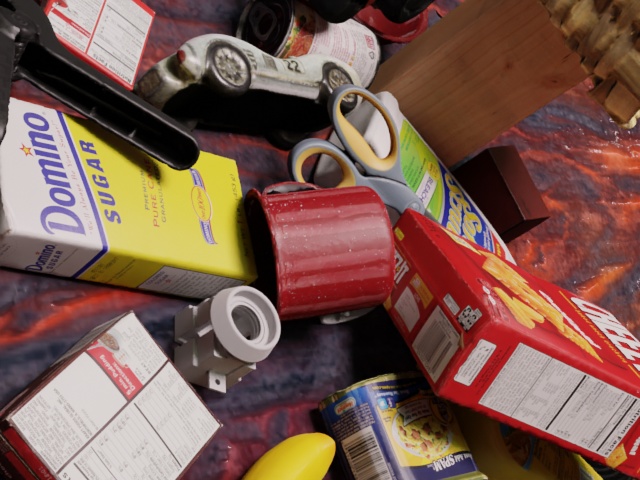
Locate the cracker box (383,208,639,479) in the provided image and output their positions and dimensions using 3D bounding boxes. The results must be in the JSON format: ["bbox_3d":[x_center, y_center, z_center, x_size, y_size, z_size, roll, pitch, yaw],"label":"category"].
[{"bbox_3d":[0.153,0.075,0.765,0.213,0.072,0.164,25,17,-25],"label":"cracker box"}]

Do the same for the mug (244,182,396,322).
[{"bbox_3d":[-0.005,0.001,0.706,0.081,0.093,0.117,-7,40,-16],"label":"mug"}]

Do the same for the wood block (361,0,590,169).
[{"bbox_3d":[0.126,-0.138,0.882,0.206,0.090,0.090,-33,19,37],"label":"wood block"}]

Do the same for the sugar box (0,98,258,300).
[{"bbox_3d":[-0.123,-0.021,0.646,0.175,0.093,0.048,14,-38,-44],"label":"sugar box"}]

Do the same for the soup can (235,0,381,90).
[{"bbox_3d":[-0.008,-0.157,0.861,0.102,0.068,0.069,16,-11,-42],"label":"soup can"}]

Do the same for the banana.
[{"bbox_3d":[-0.033,0.177,0.608,0.037,0.069,0.197,-16,37,28],"label":"banana"}]

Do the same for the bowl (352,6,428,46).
[{"bbox_3d":[0.023,-0.232,0.965,0.055,0.162,0.161,-34,-22,36],"label":"bowl"}]

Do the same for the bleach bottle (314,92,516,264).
[{"bbox_3d":[0.106,0.000,0.877,0.068,0.250,0.102,-30,25,38],"label":"bleach bottle"}]

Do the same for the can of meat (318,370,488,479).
[{"bbox_3d":[0.054,0.137,0.717,0.058,0.084,0.101,-36,-24,35],"label":"can of meat"}]

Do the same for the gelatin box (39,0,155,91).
[{"bbox_3d":[-0.154,-0.141,0.715,0.073,0.089,0.030,35,-49,-28],"label":"gelatin box"}]

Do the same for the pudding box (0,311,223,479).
[{"bbox_3d":[-0.114,0.102,0.567,0.039,0.090,0.113,-30,10,37],"label":"pudding box"}]

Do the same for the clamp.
[{"bbox_3d":[-0.170,-0.107,0.614,0.164,0.036,0.210,6,37,-53],"label":"clamp"}]

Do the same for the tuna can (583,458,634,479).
[{"bbox_3d":[0.227,0.166,0.866,0.086,0.086,0.033,0,28,28],"label":"tuna can"}]

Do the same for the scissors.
[{"bbox_3d":[0.048,-0.020,0.795,0.096,0.201,0.016,-32,22,-7],"label":"scissors"}]

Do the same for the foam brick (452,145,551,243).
[{"bbox_3d":[0.165,-0.041,0.983,0.051,0.078,0.052,-35,-17,37],"label":"foam brick"}]

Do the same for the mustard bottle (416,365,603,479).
[{"bbox_3d":[0.141,0.154,0.799,0.058,0.191,0.096,-36,14,29],"label":"mustard bottle"}]
